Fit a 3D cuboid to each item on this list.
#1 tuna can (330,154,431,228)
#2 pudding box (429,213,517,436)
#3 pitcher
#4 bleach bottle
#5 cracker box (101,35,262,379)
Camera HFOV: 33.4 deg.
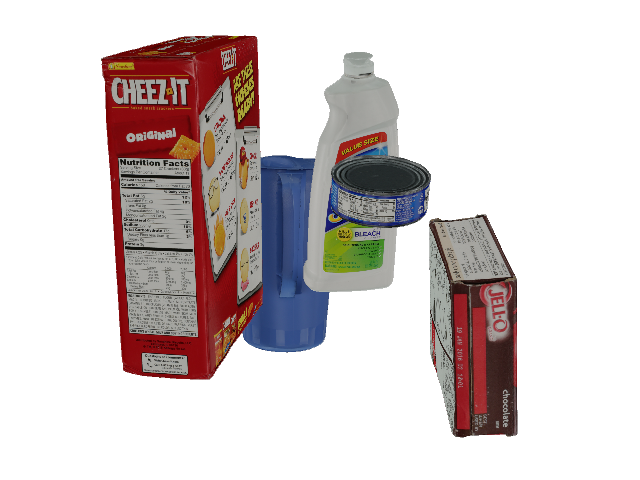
[{"bbox_3d":[0.051,-0.043,0.918,0.086,0.034,0.086,2,26,-1],"label":"tuna can"},{"bbox_3d":[0.084,0.044,0.595,0.039,0.090,0.113,-3,19,-1],"label":"pudding box"},{"bbox_3d":[-0.044,0.016,1.351,0.145,0.243,0.148,10,14,38],"label":"pitcher"},{"bbox_3d":[0.031,-0.071,1.120,0.102,0.251,0.068,-2,25,-4],"label":"bleach bottle"},{"bbox_3d":[-0.092,-0.031,0.753,0.072,0.214,0.164,1,15,10],"label":"cracker box"}]
